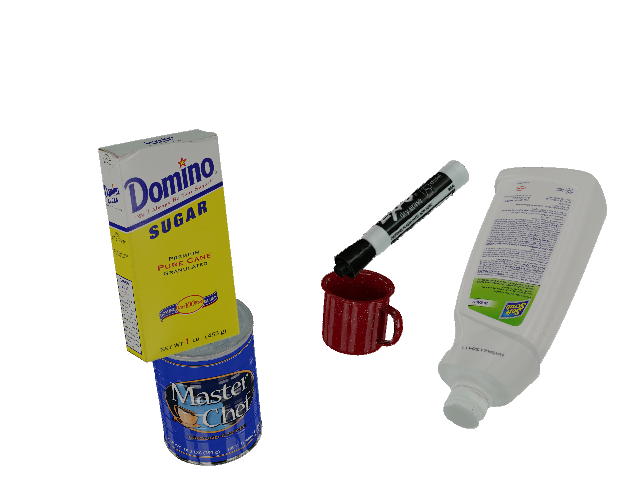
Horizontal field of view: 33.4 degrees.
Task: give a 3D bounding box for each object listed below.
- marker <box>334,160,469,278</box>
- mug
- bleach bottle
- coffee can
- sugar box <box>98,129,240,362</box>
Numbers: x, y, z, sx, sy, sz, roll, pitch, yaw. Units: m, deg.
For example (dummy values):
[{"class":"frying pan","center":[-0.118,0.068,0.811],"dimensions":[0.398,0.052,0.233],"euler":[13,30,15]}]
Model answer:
[{"class":"marker","center":[0.054,-0.014,0.723],"dimensions":[0.121,0.020,0.020],"euler":[-39,18,-23]},{"class":"mug","center":[0.054,0.096,1.347],"dimensions":[0.117,0.081,0.093],"euler":[20,29,32]},{"class":"bleach bottle","center":[0.154,0.045,0.880],"dimensions":[0.103,0.068,0.250],"euler":[3,47,36]},{"class":"coffee can","center":[-0.113,0.137,1.063],"dimensions":[0.103,0.140,0.103],"euler":[-2,33,1]},{"class":"sugar box","center":[-0.123,0.003,0.884],"dimensions":[0.093,0.176,0.048],"euler":[-16,21,-31]}]
